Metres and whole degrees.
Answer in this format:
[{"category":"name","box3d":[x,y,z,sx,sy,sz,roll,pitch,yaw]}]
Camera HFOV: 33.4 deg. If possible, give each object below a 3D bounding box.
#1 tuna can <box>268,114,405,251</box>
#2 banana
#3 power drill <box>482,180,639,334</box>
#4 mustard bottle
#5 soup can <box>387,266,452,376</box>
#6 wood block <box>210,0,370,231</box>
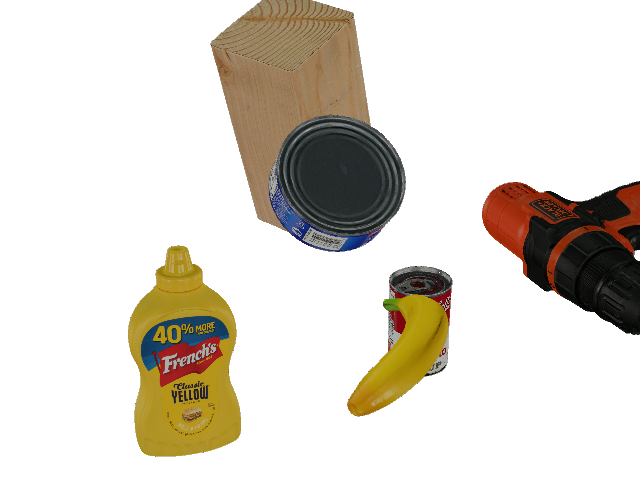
[{"category":"tuna can","box3d":[0.010,-0.036,0.696,0.086,0.086,0.034,0,-22,-16]},{"category":"banana","box3d":[0.074,0.092,0.917,0.070,0.037,0.197,-27,12,22]},{"category":"power drill","box3d":[0.230,-0.005,0.735,0.187,0.057,0.185,-11,29,-19]},{"category":"mustard bottle","box3d":[-0.123,0.097,0.960,0.096,0.192,0.058,-6,20,-15]},{"category":"soup can","box3d":[0.107,0.088,1.163,0.068,0.102,0.068,0,25,0]},{"category":"wood block","box3d":[-0.016,-0.104,0.952,0.091,0.206,0.090,24,55,31]}]
